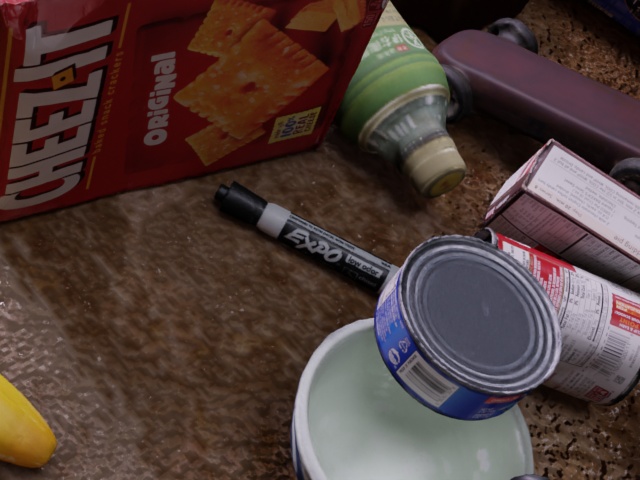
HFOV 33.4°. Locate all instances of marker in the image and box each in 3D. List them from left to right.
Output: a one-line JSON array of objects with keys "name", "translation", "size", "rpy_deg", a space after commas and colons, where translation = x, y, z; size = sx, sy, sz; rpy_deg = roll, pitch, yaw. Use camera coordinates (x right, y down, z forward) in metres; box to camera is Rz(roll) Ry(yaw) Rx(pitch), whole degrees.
[{"name": "marker", "translation": [-0.004, 0.001, 0.597], "size": [0.121, 0.020, 0.020], "rpy_deg": [28, 53, -3]}]

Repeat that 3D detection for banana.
[{"name": "banana", "translation": [-0.187, 0.024, 0.496], "size": [0.069, 0.037, 0.198], "rpy_deg": [-18, 67, -25]}]

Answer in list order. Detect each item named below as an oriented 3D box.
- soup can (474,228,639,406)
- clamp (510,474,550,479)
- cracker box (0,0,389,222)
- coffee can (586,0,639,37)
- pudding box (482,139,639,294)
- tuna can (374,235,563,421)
[{"name": "soup can", "translation": [0.124, 0.043, 0.589], "size": [0.102, 0.069, 0.068], "rpy_deg": [22, 53, -7]}, {"name": "clamp", "translation": [0.202, 0.149, 0.503], "size": [0.210, 0.036, 0.164], "rpy_deg": [46, 50, 10]}, {"name": "cracker box", "translation": [-0.077, -0.097, 0.541], "size": [0.213, 0.164, 0.072], "rpy_deg": [-17, 64, -30]}, {"name": "coffee can", "translation": [0.251, -0.198, 0.776], "size": [0.140, 0.103, 0.102], "rpy_deg": [35, 53, 3]}, {"name": "pudding box", "translation": [0.158, -0.003, 0.616], "size": [0.113, 0.090, 0.039], "rpy_deg": [31, 75, 1]}, {"name": "tuna can", "translation": [0.070, 0.042, 0.508], "size": [0.086, 0.034, 0.086], "rpy_deg": [13, 51, -18]}]
